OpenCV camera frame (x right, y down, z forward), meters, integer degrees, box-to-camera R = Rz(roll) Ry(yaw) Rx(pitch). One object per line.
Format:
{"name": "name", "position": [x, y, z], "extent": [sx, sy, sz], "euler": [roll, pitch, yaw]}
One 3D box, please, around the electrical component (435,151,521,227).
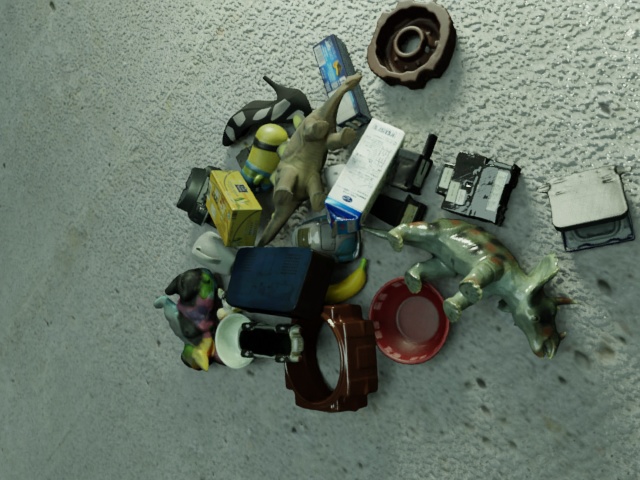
{"name": "electrical component", "position": [0.279, -0.096, 0.972], "extent": [0.134, 0.058, 0.114], "euler": [22, 95, 32]}

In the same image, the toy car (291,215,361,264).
{"name": "toy car", "position": [-0.002, -0.003, 1.112], "extent": [0.162, 0.103, 0.109], "euler": [-5, 81, 30]}

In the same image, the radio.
{"name": "radio", "position": [-0.086, 0.084, 1.072], "extent": [0.230, 0.073, 0.131], "euler": [-2, 69, 45]}

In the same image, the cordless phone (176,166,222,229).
{"name": "cordless phone", "position": [-0.238, -0.087, 1.294], "extent": [0.184, 0.088, 0.146], "euler": [29, 99, 19]}

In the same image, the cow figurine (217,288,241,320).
{"name": "cow figurine", "position": [-0.177, 0.116, 1.227], "extent": [0.167, 0.068, 0.098], "euler": [-31, 64, 22]}

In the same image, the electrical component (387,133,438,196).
{"name": "electrical component", "position": [0.181, -0.149, 1.029], "extent": [0.048, 0.075, 0.119], "euler": [22, 100, 31]}

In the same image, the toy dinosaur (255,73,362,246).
{"name": "toy dinosaur", "position": [-0.043, -0.134, 1.101], "extent": [0.471, 0.105, 0.199], "euler": [-58, 22, 21]}

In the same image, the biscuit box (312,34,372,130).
{"name": "biscuit box", "position": [0.046, -0.332, 1.140], "extent": [0.059, 0.062, 0.202], "euler": [-25, 72, 28]}

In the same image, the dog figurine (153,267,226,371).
{"name": "dog figurine", "position": [-0.279, 0.198, 1.261], "extent": [0.191, 0.108, 0.219], "euler": [-45, 68, 23]}

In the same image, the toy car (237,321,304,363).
{"name": "toy car", "position": [-0.100, 0.203, 1.081], "extent": [0.202, 0.056, 0.073], "euler": [-6, 81, 46]}

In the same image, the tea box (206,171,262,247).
{"name": "tea box", "position": [-0.190, -0.071, 1.166], "extent": [0.170, 0.068, 0.098], "euler": [55, 138, 44]}

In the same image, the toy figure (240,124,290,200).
{"name": "toy figure", "position": [-0.129, -0.173, 1.214], "extent": [0.082, 0.089, 0.180], "euler": [43, 108, 31]}

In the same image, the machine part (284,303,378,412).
{"name": "machine part", "position": [0.014, 0.228, 1.053], "extent": [0.202, 0.087, 0.201], "euler": [-12, 78, 51]}

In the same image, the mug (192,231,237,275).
{"name": "mug", "position": [-0.241, 0.037, 1.259], "extent": [0.107, 0.109, 0.080], "euler": [28, 95, 18]}

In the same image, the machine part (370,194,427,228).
{"name": "machine part", "position": [0.140, -0.060, 1.067], "extent": [0.139, 0.039, 0.084], "euler": [23, 105, 30]}

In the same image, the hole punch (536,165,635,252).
{"name": "hole punch", "position": [0.435, -0.048, 0.863], "extent": [0.142, 0.092, 0.116], "euler": [-16, 48, 33]}

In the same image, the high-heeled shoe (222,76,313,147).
{"name": "high-heeled shoe", "position": [-0.124, -0.268, 1.254], "extent": [0.145, 0.086, 0.248], "euler": [42, 129, -3]}

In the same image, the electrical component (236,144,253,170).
{"name": "electrical component", "position": [-0.174, -0.189, 1.285], "extent": [0.094, 0.021, 0.063], "euler": [-39, 66, 24]}

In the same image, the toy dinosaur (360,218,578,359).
{"name": "toy dinosaur", "position": [0.254, 0.030, 0.935], "extent": [0.405, 0.192, 0.131], "euler": [45, 147, 41]}

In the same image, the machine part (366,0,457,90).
{"name": "machine part", "position": [0.182, -0.386, 1.066], "extent": [0.180, 0.056, 0.179], "euler": [-4, 82, 30]}
